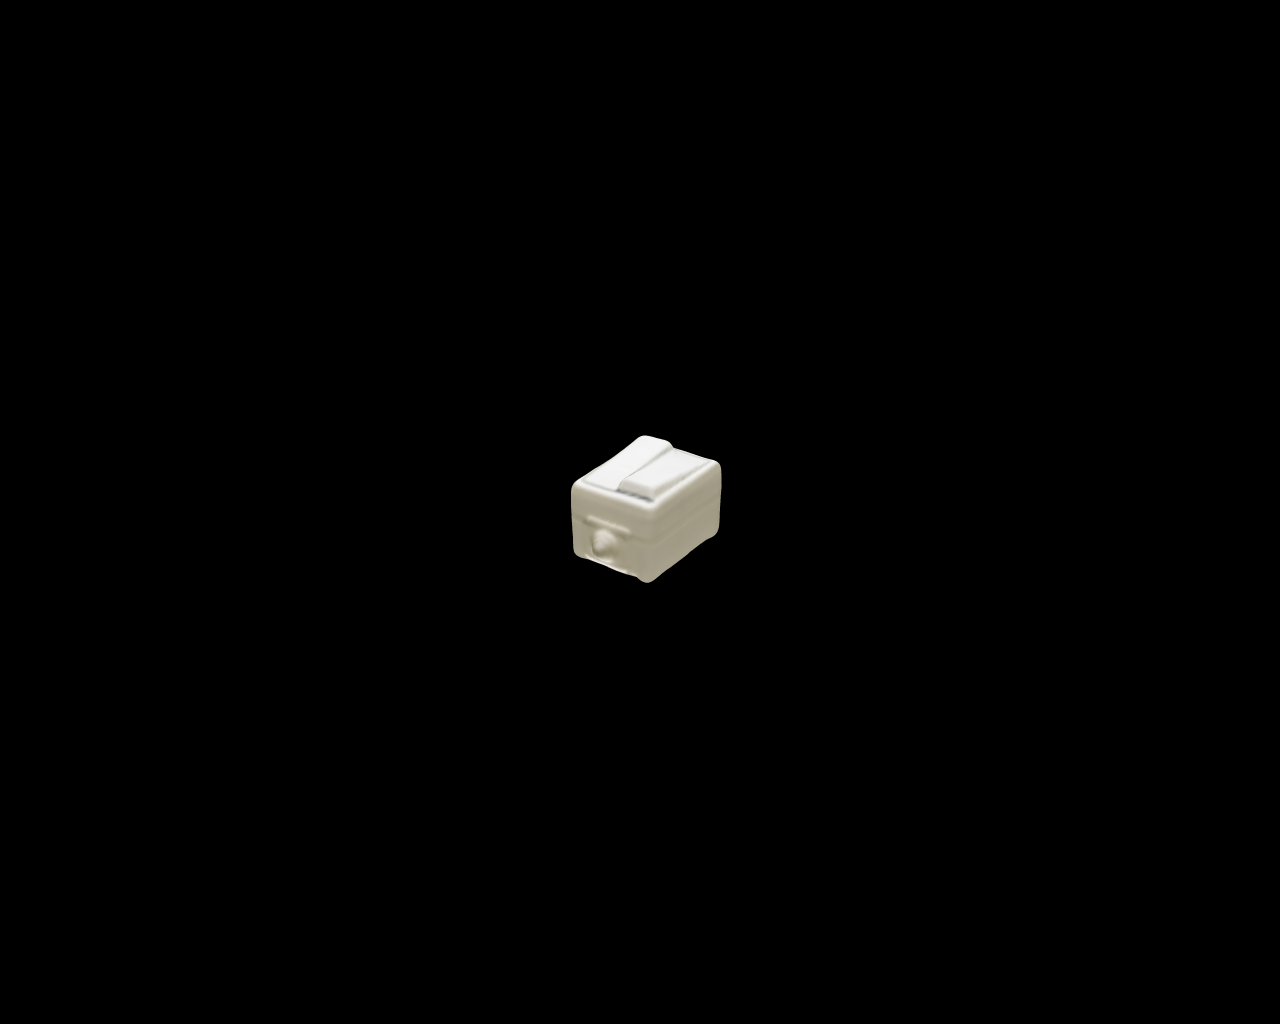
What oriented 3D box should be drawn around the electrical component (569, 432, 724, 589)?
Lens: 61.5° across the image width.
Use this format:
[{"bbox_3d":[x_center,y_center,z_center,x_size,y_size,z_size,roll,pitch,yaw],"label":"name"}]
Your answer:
[{"bbox_3d":[0.001,-0.003,0.650,0.062,0.061,0.096,20,35,31],"label":"electrical component"}]
